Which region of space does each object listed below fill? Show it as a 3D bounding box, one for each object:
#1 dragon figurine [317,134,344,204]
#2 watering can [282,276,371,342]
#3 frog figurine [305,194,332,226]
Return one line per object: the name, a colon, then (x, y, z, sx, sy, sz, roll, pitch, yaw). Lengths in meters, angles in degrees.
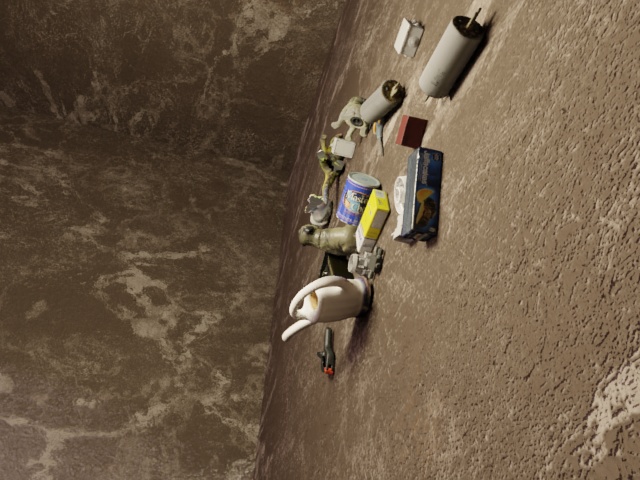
dragon figurine: (0.050, -0.304, 2.260, 0.239, 0.122, 0.417, 81, -162, -69)
watering can: (0.015, 0.194, 1.464, 0.340, 0.225, 0.106, 115, 145, -51)
frog figurine: (0.007, -0.113, 2.252, 0.141, 0.122, 0.156, -101, -13, -45)
